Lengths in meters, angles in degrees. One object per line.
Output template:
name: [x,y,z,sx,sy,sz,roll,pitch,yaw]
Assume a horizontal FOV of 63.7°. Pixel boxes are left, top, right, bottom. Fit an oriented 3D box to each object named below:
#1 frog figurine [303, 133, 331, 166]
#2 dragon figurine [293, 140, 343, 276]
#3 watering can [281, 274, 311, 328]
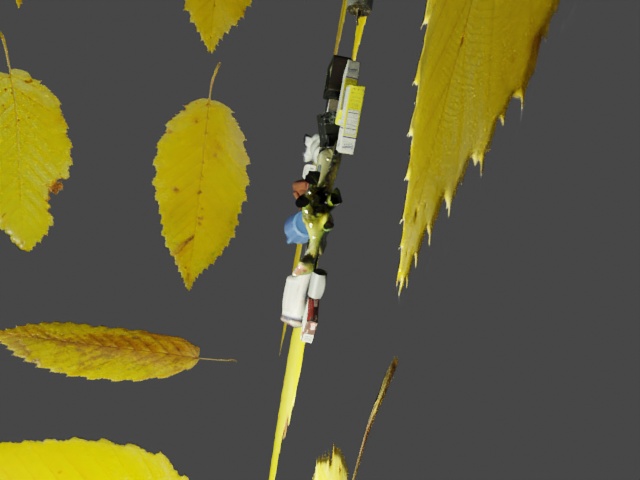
frog figurine: [0.009,-0.361,2.084,0.161,0.122,0.137,22,95,48]
dragon figurine: [0.005,-0.076,1.509,0.237,0.122,0.419,94,-166,-56]
watering can: [-0.064,0.178,1.688,0.346,0.104,0.226,142,136,-82]
